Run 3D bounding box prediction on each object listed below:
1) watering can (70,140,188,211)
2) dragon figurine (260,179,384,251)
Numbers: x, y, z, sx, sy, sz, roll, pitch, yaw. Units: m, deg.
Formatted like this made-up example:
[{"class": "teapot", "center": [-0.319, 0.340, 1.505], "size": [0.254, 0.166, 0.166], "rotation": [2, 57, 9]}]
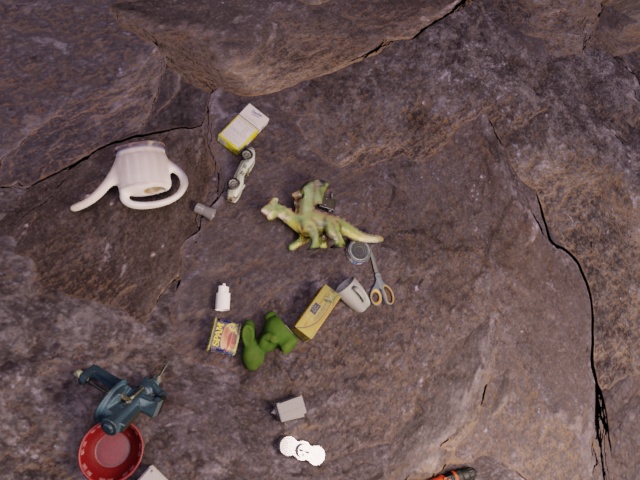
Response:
[{"class": "watering can", "center": [-0.591, -0.198, 1.595], "size": [0.349, 0.102, 0.227], "rotation": [-8, 73, -20]}, {"class": "dragon figurine", "center": [0.005, -0.086, 1.705], "size": [0.411, 0.121, 0.244], "rotation": [-5, 84, -18]}]
